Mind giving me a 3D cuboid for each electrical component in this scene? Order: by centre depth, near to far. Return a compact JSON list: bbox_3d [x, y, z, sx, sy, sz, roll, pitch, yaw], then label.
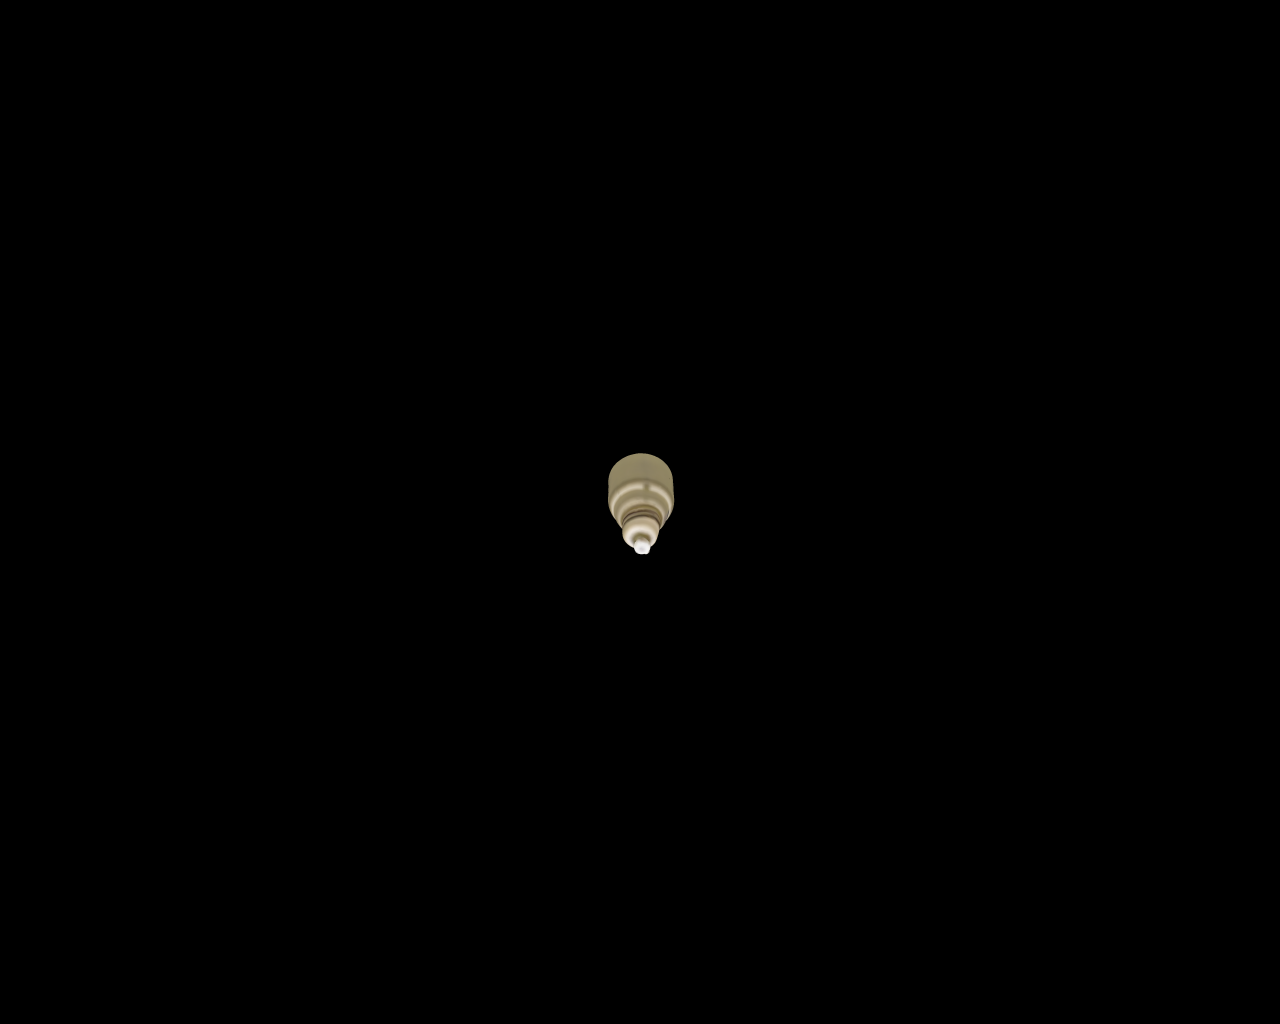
[{"bbox_3d":[0.001,-0.003,0.650,0.040,0.040,0.078,0,38,0],"label":"electrical component"}]
